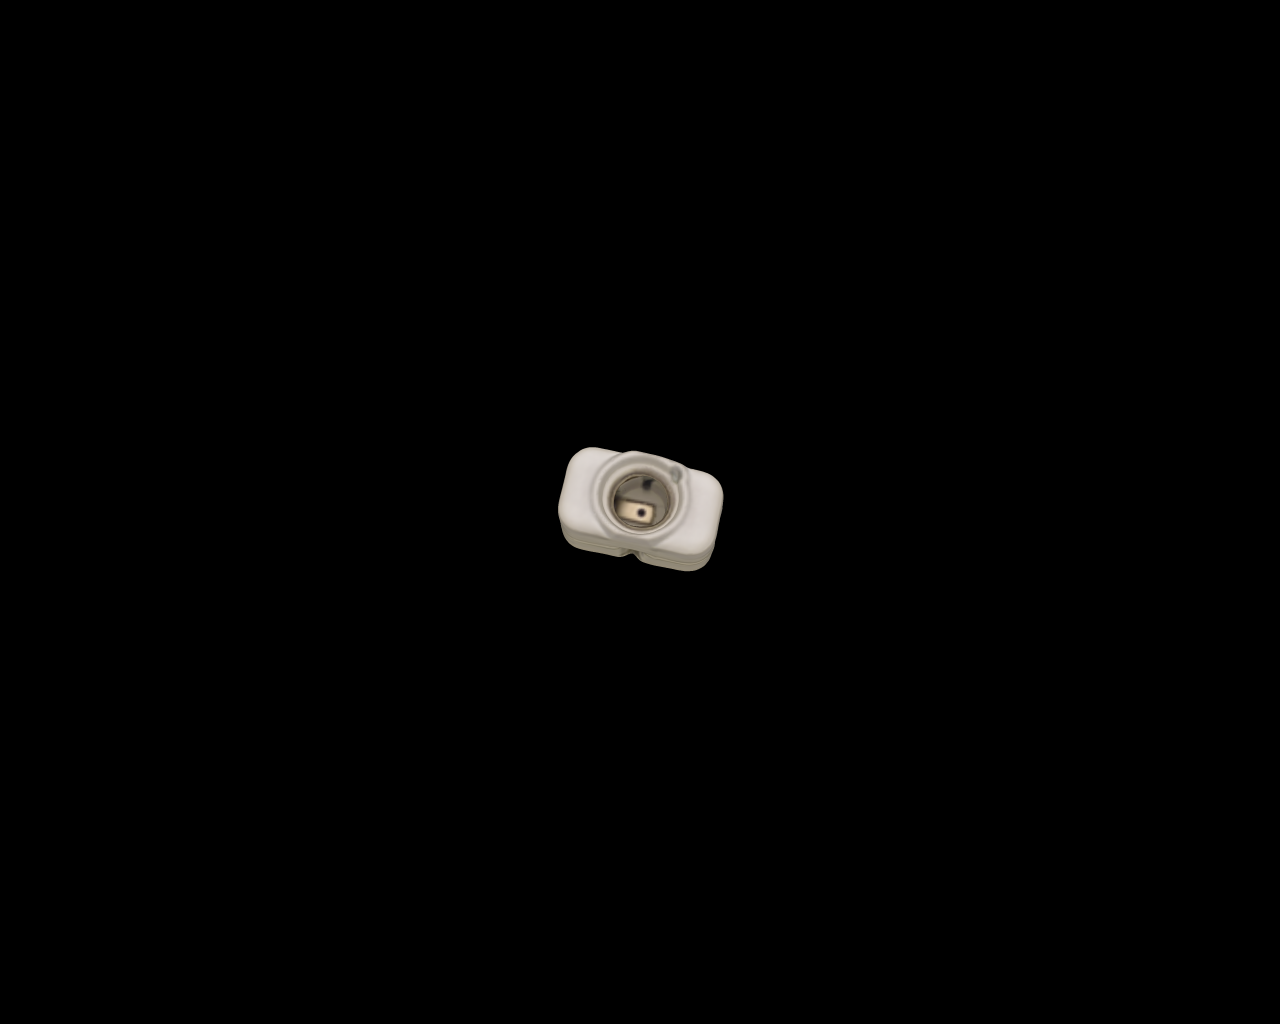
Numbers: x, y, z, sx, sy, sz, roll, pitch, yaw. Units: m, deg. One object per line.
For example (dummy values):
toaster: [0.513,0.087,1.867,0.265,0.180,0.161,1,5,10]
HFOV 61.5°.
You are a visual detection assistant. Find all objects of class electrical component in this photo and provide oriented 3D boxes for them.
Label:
electrical component: [0.001,-0.003,0.650,0.095,0.054,0.059,13,-15,4]
